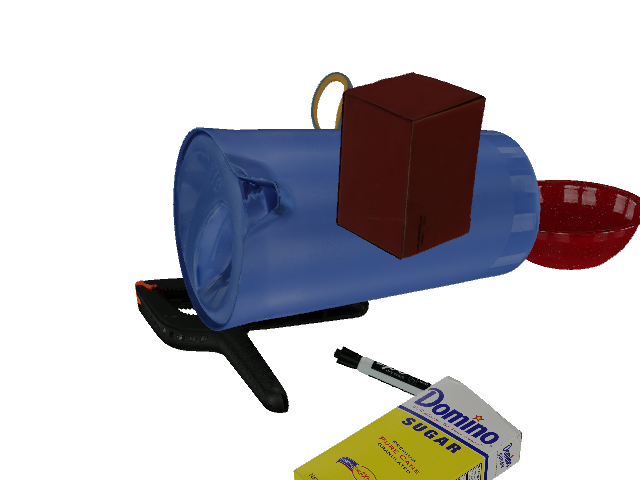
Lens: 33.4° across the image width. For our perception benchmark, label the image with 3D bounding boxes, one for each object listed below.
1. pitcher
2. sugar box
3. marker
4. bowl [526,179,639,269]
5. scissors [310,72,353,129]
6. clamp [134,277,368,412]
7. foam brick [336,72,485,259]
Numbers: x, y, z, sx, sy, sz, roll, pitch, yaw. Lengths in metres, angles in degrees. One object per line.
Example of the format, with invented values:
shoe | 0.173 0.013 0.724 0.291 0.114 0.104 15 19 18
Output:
pitcher | 0.022 -0.015 0.753 0.242 0.145 0.149 -6 33 -25
sugar box | 0.075 0.189 0.899 0.176 0.048 0.093 -29 45 -25
marker | 0.071 0.141 1.115 0.121 0.020 0.020 23 4 10
bowl | 0.252 -0.012 1.097 0.162 0.055 0.162 -2 22 0
scissors | 0.027 -0.068 1.042 0.096 0.202 0.016 1 -12 4
clamp | -0.071 0.070 0.960 0.210 0.036 0.164 19 37 29
foam brick | 0.044 -0.039 0.543 0.052 0.078 0.051 -20 36 -36
